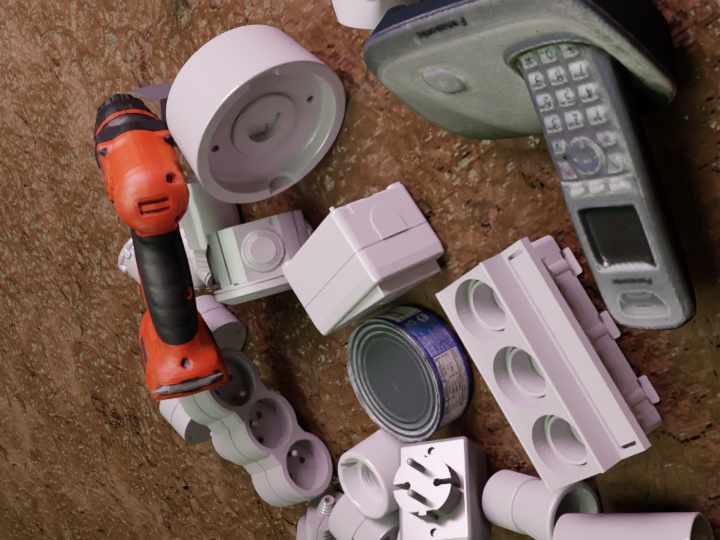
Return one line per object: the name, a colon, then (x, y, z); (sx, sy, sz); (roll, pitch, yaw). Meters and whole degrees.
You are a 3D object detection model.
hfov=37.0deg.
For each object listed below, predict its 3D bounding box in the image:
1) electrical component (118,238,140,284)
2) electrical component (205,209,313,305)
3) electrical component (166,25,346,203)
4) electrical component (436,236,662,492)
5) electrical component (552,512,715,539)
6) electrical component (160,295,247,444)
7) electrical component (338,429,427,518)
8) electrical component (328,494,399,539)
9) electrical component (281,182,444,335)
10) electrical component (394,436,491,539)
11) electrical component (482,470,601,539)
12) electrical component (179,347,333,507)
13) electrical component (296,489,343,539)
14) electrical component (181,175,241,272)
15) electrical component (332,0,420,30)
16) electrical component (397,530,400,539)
electrical component: (-0.167, -0.002, 0.897); (0.062, 0.048, 0.048); (41, 136, 20)
electrical component: (-0.067, -0.008, 0.744); (0.080, 0.080, 0.051); (-14, 92, 52)
electrical component: (-0.070, -0.103, 0.679); (0.060, 0.108, 0.108); (49, 140, 30)
electrical component: (0.104, 0.047, 0.580); (0.121, 0.063, 0.079); (60, 142, 8)
electrical component: (0.156, 0.167, 0.590); (0.077, 0.044, 0.079); (-9, 126, 34)
electrical component: (-0.120, 0.094, 0.882); (0.074, 0.052, 0.138); (41, 136, 29)
electrical component: (0.018, 0.139, 0.744); (0.055, 0.047, 0.055); (26, 127, 40)
electrical component: (0.011, 0.185, 0.772); (0.047, 0.055, 0.055); (38, 134, 37)
electrical component: (0.000, 0.000, 0.681); (0.061, 0.062, 0.096); (58, 142, 11)
electrical component: (0.045, 0.136, 0.661); (0.047, 0.077, 0.065); (-12, 62, 22)
electrical component: (0.106, 0.143, 0.647); (0.065, 0.044, 0.044); (4, 111, 54)
electrical component: (-0.090, 0.126, 0.833); (0.074, 0.052, 0.138); (-27, 107, 46)
electrical component: (-0.028, 0.208, 0.838); (0.043, 0.043, 0.081); (34, 132, 35)
electrical component: (-0.111, -0.031, 0.814); (0.043, 0.043, 0.081); (5, 112, 49)
electrical component: (0.021, -0.170, 0.581); (0.079, 0.044, 0.077); (25, 126, 40)
electrical component: (0.065, 0.224, 0.727); (0.074, 0.052, 0.138); (30, 130, 39)
